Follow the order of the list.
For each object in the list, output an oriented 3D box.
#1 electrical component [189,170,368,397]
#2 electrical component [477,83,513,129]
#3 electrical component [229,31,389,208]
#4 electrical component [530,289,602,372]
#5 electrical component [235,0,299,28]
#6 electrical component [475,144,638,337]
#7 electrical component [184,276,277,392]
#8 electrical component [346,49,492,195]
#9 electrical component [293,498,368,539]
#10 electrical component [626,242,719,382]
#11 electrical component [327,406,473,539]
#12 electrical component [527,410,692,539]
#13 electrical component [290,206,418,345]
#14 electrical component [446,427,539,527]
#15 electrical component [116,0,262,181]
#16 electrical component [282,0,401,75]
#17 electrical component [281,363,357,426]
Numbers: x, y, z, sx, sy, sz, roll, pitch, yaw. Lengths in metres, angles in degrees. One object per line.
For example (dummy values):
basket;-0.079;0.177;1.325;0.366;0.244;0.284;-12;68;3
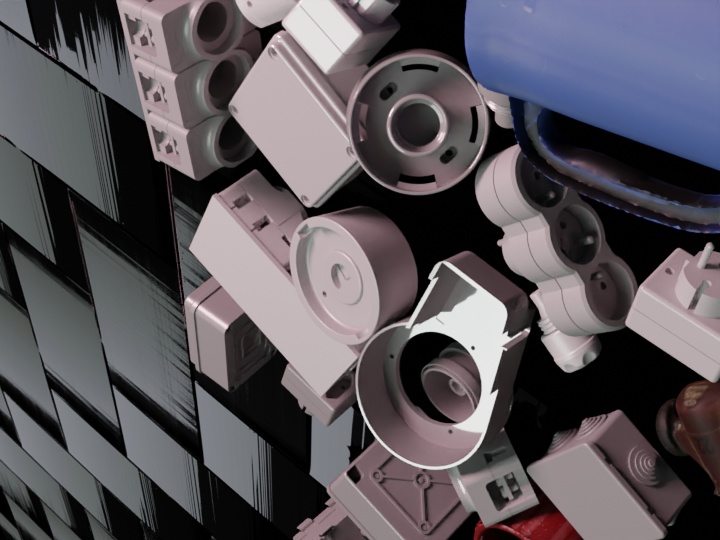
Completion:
electrical component;-0.061;0.011;0.970;0.186;0.060;0.105;48;149;6
electrical component;0.093;-0.115;0.661;0.048;0.048;0.062;34;151;26
electrical component;-0.033;-0.117;0.807;0.108;0.056;0.109;51;149;0
electrical component;0.143;0.040;0.764;0.061;0.035;0.035;55;149;0
electrical component;-0.061;-0.201;0.770;0.081;0.043;0.043;-3;120;53
electrical component;0.120;-0.016;0.717;0.138;0.052;0.074;57;148;-10
electrical component;-0.130;0.058;1.090;0.057;0.078;0.113;33;144;23
electrical component;0.038;-0.096;0.711;0.099;0.099;0.064;56;-171;-7
electrical component;-0.004;0.261;1.096;0.079;0.121;0.063;-5;116;54
electrical component;0.207;0.015;0.643;0.066;0.047;0.076;36;146;24
electrical component;0.046;0.200;0.982;0.108;0.109;0.056;46;146;8
electrical component;0.189;0.160;0.814;0.099;0.048;0.099;50;149;3
electrical component;0.000;0.000;0.874;0.108;0.060;0.108;27;128;40
electrical component;0.102;0.162;0.879;0.089;0.056;0.050;-106;-10;-71
electrical component;-0.124;-0.157;0.850;0.062;0.089;0.150;29;142;32
electrical component;0.000;-0.174;0.706;0.047;0.066;0.077;49;120;4
electrical component;-0.040;0.120;1.068;0.066;0.047;0.076;42;147;14
